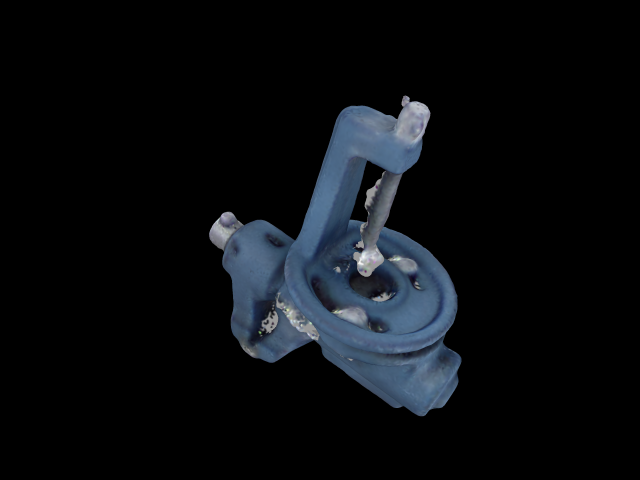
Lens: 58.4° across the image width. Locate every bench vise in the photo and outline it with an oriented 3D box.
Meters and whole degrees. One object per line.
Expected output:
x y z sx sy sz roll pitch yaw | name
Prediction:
0.000 0.007 0.390 0.207 0.220 0.121 9 32 14 | bench vise
